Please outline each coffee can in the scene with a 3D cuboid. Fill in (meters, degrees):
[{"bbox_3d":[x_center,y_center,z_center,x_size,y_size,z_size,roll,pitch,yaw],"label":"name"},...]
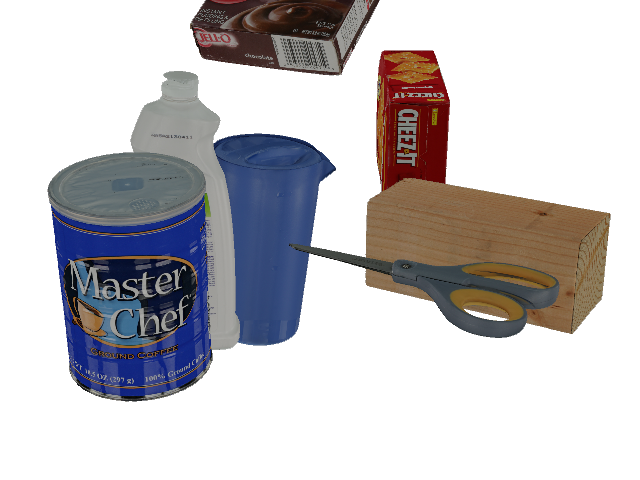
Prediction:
[{"bbox_3d":[-0.127,0.023,0.731,0.103,0.140,0.103,0,28,0],"label":"coffee can"}]

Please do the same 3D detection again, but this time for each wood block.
[{"bbox_3d":[0.153,0.009,1.001,0.206,0.090,0.090,12,24,29],"label":"wood block"}]

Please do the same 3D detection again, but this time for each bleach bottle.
[{"bbox_3d":[-0.119,-0.025,0.954,0.102,0.251,0.068,0,23,-9],"label":"bleach bottle"}]

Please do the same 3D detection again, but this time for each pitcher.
[{"bbox_3d":[-0.082,0.000,1.290,0.149,0.243,0.144,18,26,28],"label":"pitcher"}]

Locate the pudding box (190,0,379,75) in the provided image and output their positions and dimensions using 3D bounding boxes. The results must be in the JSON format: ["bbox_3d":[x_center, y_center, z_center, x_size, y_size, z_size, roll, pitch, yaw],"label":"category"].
[{"bbox_3d":[-0.023,-0.165,0.762,0.114,0.090,0.039,12,-35,19],"label":"pudding box"}]

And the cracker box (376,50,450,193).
[{"bbox_3d":[0.099,-0.107,1.183,0.072,0.164,0.213,0,24,2],"label":"cracker box"}]

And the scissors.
[{"bbox_3d":[0.065,0.032,0.751,0.202,0.016,0.096,5,27,12],"label":"scissors"}]
